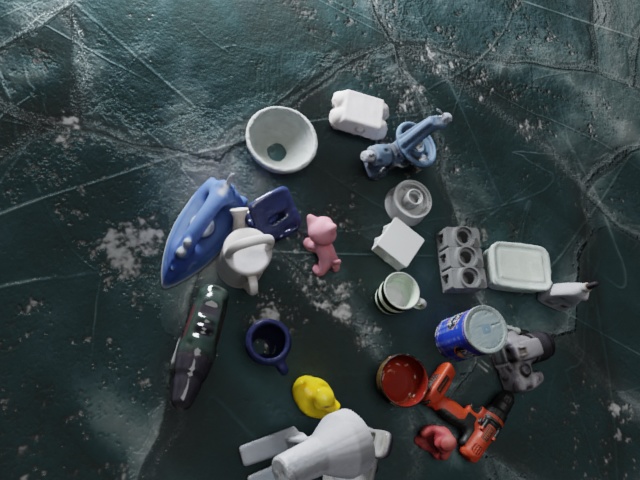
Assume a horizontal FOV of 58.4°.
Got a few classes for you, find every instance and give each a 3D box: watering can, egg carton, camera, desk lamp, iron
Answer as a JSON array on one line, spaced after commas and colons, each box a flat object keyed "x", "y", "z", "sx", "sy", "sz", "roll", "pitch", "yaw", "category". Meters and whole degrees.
[{"x": -0.151, "y": 0.020, "z": 1.152, "sx": 0.101, "sy": 0.193, "sz": 0.173, "roll": -32, "pitch": 83, "yaw": -24, "category": "watering can"}, {"x": 0.097, "y": -0.305, "z": 1.409, "sx": 0.150, "sy": 0.069, "sz": 0.107, "roll": 12, "pitch": 69, "yaw": -13, "category": "egg carton"}, {"x": 0.480, "y": 0.269, "z": 1.315, "sx": 0.137, "sy": 0.100, "sz": 0.143, "roll": -9, "pitch": 75, "yaw": -20, "category": "camera"}, {"x": -0.025, "y": 0.399, "z": 1.051, "sx": 0.204, "sy": 0.213, "sz": 0.118, "roll": -15, "pitch": 77, "yaw": -21, "category": "desk lamp"}, {"x": -0.243, "y": -0.022, "z": 1.166, "sx": 0.119, "sy": 0.141, "sz": 0.258, "roll": 31, "pitch": 66, "yaw": -5, "category": "iron"}]

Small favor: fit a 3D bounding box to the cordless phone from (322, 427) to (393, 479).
[{"x": 0.078, "y": 0.426, "z": 1.089, "sx": 0.094, "sy": 0.185, "sz": 0.147, "roll": 17, "pitch": 68, "yaw": -11, "category": "cordless phone"}]

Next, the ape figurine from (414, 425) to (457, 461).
[{"x": 0.252, "y": 0.422, "z": 1.196, "sx": 0.076, "sy": 0.092, "sz": 0.078, "roll": -13, "pitch": 76, "yaw": -21, "category": "ape figurine"}]

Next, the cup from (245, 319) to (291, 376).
[{"x": -0.104, "y": 0.222, "z": 1.152, "sx": 0.092, "sy": 0.094, "sz": 0.118, "roll": -28, "pitch": 82, "yaw": -23, "category": "cup"}]

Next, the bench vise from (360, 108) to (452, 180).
[{"x": 0.207, "y": -0.214, "z": 1.330, "sx": 0.208, "sy": 0.219, "sz": 0.121, "roll": -35, "pitch": 84, "yaw": -24, "category": "bench vise"}]

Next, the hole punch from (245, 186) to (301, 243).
[{"x": -0.098, "y": -0.051, "z": 1.249, "sx": 0.109, "sy": 0.091, "sz": 0.101, "roll": -31, "pitch": 83, "yaw": -24, "category": "hole punch"}]

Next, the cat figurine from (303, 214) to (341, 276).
[{"x": 0.011, "y": 0.004, "z": 1.250, "sx": 0.067, "sy": 0.117, "sz": 0.128, "roll": -20, "pitch": 78, "yaw": -22, "category": "cat figurine"}]

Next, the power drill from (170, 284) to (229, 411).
[{"x": -0.228, "y": 0.204, "z": 1.057, "sx": 0.076, "sy": 0.208, "sz": 0.230, "roll": 17, "pitch": 68, "yaw": -11, "category": "power drill"}]

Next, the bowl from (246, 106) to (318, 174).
[{"x": -0.094, "y": -0.218, "z": 1.317, "sx": 0.168, "sy": 0.074, "sz": 0.167, "roll": 6, "pitch": 70, "yaw": -15, "category": "bowl"}]

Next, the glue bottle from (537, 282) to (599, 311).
[{"x": 0.599, "y": 0.126, "z": 1.362, "sx": 0.078, "sy": 0.173, "sz": 0.037, "roll": 27, "pitch": 66, "yaw": -7, "category": "glue bottle"}]

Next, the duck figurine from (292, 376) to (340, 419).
[{"x": -0.003, "y": 0.316, "z": 1.156, "sx": 0.104, "sy": 0.086, "sz": 0.078, "roll": 40, "pitch": 65, "yaw": -1, "category": "duck figurine"}]
